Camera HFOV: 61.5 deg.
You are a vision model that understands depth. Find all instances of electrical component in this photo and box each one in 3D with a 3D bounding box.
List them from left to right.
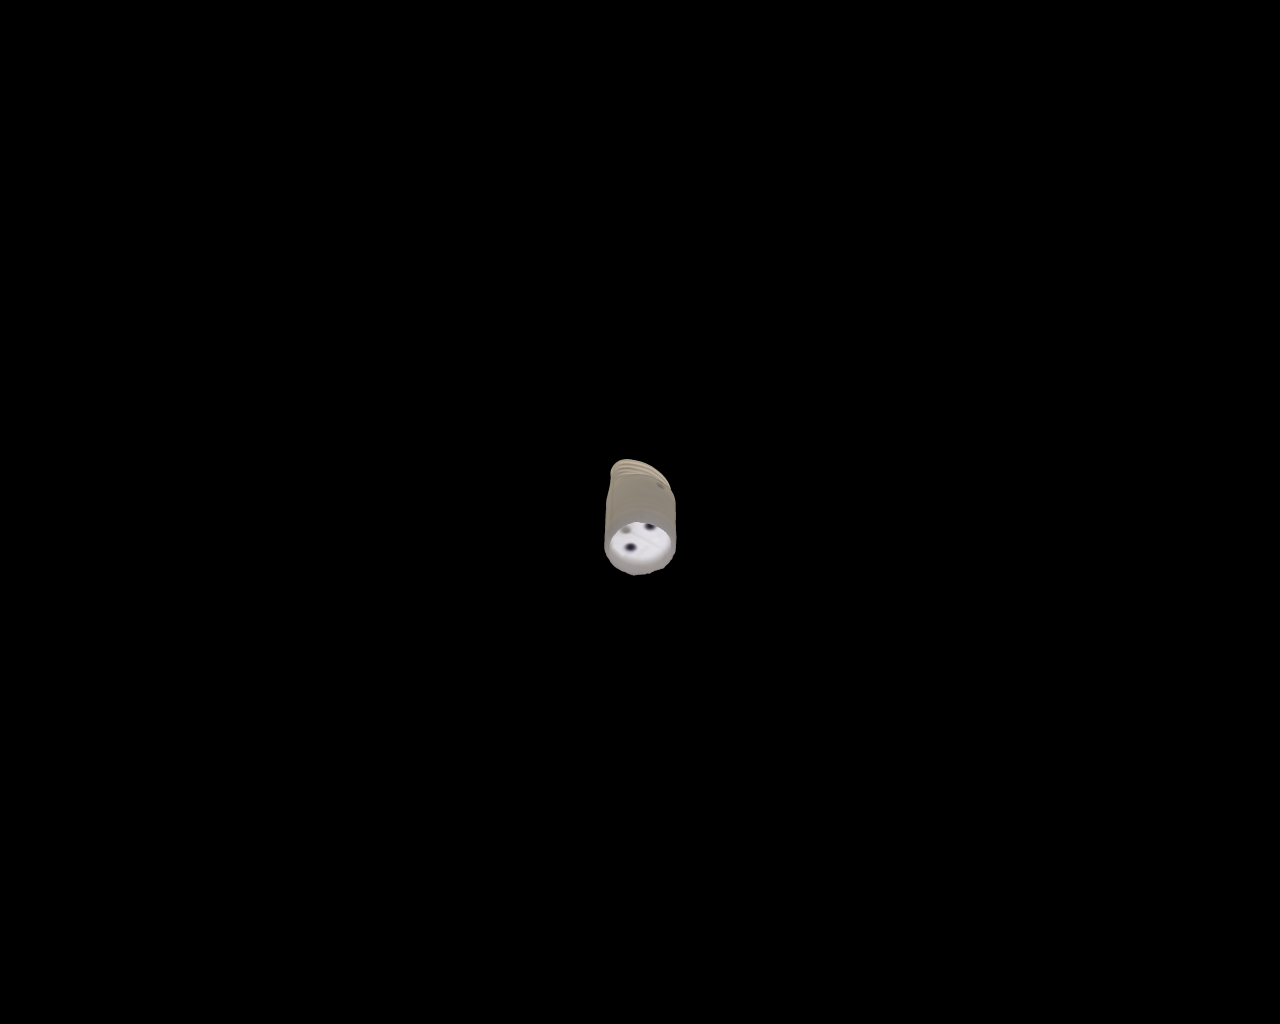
[{"bbox_3d":[0.001,-0.003,0.650,0.043,0.043,0.081,0,38,0],"label":"electrical component"}]
